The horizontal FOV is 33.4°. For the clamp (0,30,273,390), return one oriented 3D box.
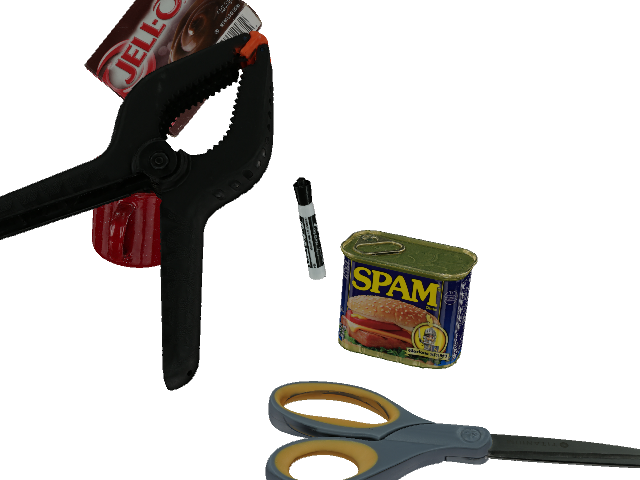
[{"bbox_3d":[-0.084,-0.029,0.610,0.165,0.210,0.036,38,-15,14],"label":"clamp"}]

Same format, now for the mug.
[{"bbox_3d":[-0.168,-0.022,0.970,0.093,0.081,0.117,10,29,1],"label":"mug"}]

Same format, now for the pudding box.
[{"bbox_3d":[-0.112,-0.148,0.809,0.090,0.113,0.039,38,-2,29],"label":"pudding box"}]

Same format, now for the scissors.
[{"bbox_3d":[0.061,0.109,0.522,0.202,0.016,0.096,11,30,20],"label":"scissors"}]

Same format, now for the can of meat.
[{"bbox_3d":[0.065,0.046,0.827,0.102,0.084,0.057,12,24,19],"label":"can of meat"}]

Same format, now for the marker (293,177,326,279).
[{"bbox_3d":[-0.012,-0.013,1.161,0.020,0.121,0.020,-8,28,4],"label":"marker"}]
